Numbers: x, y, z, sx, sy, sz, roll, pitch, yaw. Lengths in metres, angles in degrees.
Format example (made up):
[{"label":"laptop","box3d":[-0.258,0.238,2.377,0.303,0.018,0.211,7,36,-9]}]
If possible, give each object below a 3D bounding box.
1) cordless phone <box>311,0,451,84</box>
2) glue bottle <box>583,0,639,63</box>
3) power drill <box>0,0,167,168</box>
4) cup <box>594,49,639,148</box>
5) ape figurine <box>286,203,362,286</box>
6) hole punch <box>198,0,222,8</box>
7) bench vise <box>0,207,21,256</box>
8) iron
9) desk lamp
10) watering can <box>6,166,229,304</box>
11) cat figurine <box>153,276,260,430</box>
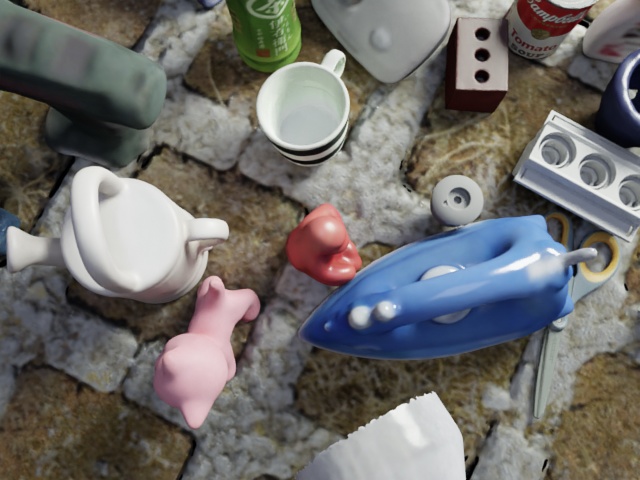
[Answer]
[{"label":"cordless phone","box3d":[0.059,-0.243,0.523,0.094,0.185,0.147,-42,83,-6]},{"label":"glue bottle","box3d":[0.314,-0.217,0.525,0.078,0.173,0.037,6,81,1]},{"label":"power drill","box3d":[-0.236,-0.134,0.494,0.229,0.208,0.076,14,82,2]},{"label":"cup","box3d":[0.316,-0.136,0.553,0.091,0.095,0.118,41,83,6]},{"label":"ape figurine","box3d":[0.005,0.002,0.533,0.076,0.092,0.078,5,81,1]},{"label":"hole punch","box3d":[-0.120,-0.314,0.581,0.101,0.091,0.109,37,83,5]},{"label":"bench vise","box3d":[-0.391,-0.049,0.475,0.207,0.220,0.121,12,81,2]},{"label":"iron","box3d":[0.102,0.050,0.500,0.258,0.141,0.118,-16,82,-2]},{"label":"desk lamp","box3d":[0.075,0.219,0.438,0.118,0.213,0.203,-30,82,-4]},{"label":"watering can","box3d":[-0.169,0.003,0.481,0.173,0.194,0.101,-29,82,-4]},{"label":"cat figurine","box3d":[-0.105,0.094,0.505,0.067,0.118,0.128,17,82,3]}]
